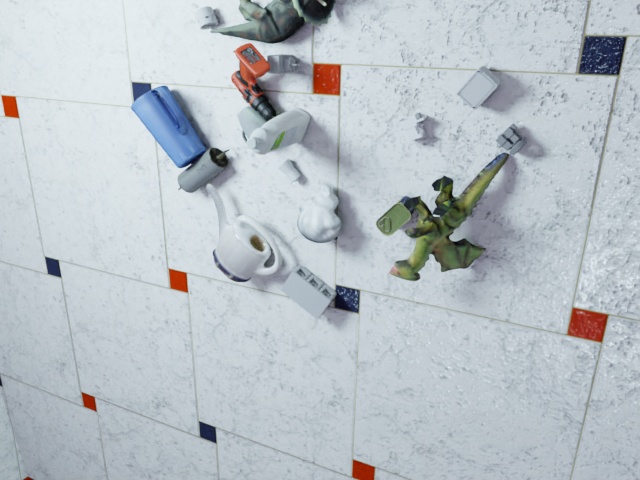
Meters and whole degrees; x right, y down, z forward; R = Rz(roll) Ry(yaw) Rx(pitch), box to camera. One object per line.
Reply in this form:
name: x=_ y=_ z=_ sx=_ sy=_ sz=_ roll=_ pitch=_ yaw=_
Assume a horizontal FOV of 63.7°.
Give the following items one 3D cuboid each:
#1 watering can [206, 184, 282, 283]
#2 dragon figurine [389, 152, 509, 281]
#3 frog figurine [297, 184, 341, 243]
watering can: x=-0.272 y=-0.003 z=1.650 sx=0.348 sy=0.105 sz=0.220 roll=44 pitch=122 yaw=4
dragon figurine: x=0.350 y=-0.029 z=1.337 sx=0.409 sy=0.125 sz=0.238 roll=-32 pitch=123 yaw=6
frog figurine: x=0.005 y=-0.075 z=1.486 sx=0.139 sy=0.124 sz=0.156 roll=41 pitch=135 yaw=29
